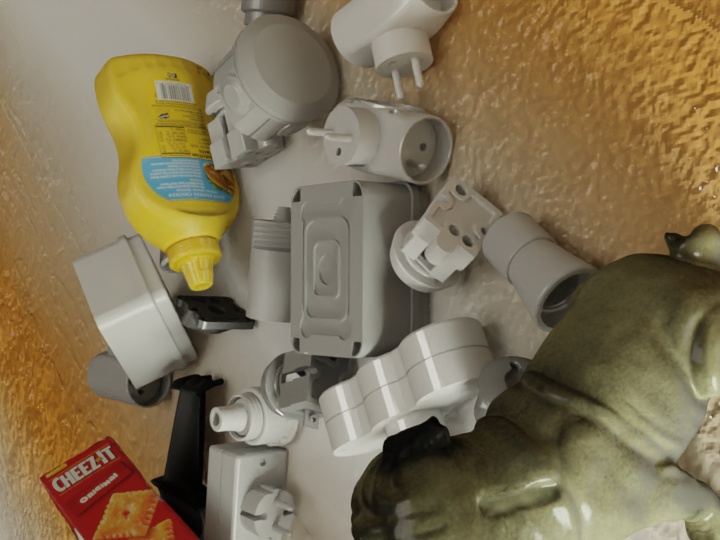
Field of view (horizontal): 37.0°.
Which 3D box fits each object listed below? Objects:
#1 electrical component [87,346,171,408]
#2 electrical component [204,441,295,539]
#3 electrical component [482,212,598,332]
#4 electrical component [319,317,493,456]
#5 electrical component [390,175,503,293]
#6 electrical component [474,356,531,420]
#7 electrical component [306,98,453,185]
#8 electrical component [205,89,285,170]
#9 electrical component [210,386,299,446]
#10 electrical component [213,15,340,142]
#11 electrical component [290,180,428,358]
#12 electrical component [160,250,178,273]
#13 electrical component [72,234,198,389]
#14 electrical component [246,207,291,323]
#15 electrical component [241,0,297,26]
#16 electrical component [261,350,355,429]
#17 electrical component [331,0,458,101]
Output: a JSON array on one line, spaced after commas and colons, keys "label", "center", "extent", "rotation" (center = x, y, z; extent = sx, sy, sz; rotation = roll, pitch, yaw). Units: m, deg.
[{"label": "electrical component", "center": [-0.204, 0.078, 0.952], "extent": [0.077, 0.044, 0.079], "rotation": [2, 91, 50]}, {"label": "electrical component", "center": [-0.073, 0.175, 0.791], "extent": [0.076, 0.047, 0.083], "rotation": [8, 96, 48]}, {"label": "electrical component", "center": [0.097, -0.002, 0.593], "extent": [0.065, 0.044, 0.044], "rotation": [52, 127, 43]}, {"label": "electrical component", "center": [0.032, 0.090, 0.659], "extent": [0.138, 0.052, 0.073], "rotation": [-38, 61, 43]}, {"label": "electrical component", "center": [0.048, -0.018, 0.640], "extent": [0.048, 0.066, 0.055], "rotation": [38, 139, -2]}, {"label": "electrical component", "center": [0.085, 0.083, 0.605], "extent": [0.048, 0.048, 0.062], "rotation": [54, 148, 36]}, {"label": "electrical component", "center": [0.004, -0.083, 0.676], "extent": [0.077, 0.079, 0.044], "rotation": [23, 109, 48]}, {"label": "electrical component", "center": [-0.090, -0.110, 0.819], "extent": [0.066, 0.048, 0.055], "rotation": [-22, 79, 48]}, {"label": "electrical component", "center": [-0.079, 0.107, 0.786], "extent": [0.048, 0.062, 0.048], "rotation": [-1, 88, 50]}, {"label": "electrical component", "center": [-0.059, -0.133, 0.755], "extent": [0.051, 0.080, 0.080], "rotation": [-29, 67, 52]}, {"label": "electrical component", "center": [0.000, 0.000, 0.697], "extent": [0.078, 0.057, 0.113], "rotation": [-1, 89, 50]}, {"label": "electrical component", "center": [-0.148, -0.031, 0.886], "extent": [0.045, 0.045, 0.055], "rotation": [-35, 63, 44]}, {"label": "electrical component", "center": [-0.181, 0.034, 0.874], "extent": [0.078, 0.057, 0.113], "rotation": [60, 170, 33]}, {"label": "electrical component", "center": [-0.058, -0.005, 0.777], "extent": [0.043, 0.043, 0.081], "rotation": [11, 98, 50]}, {"label": "electrical component", "center": [-0.068, -0.190, 0.796], "extent": [0.040, 0.040, 0.078], "rotation": [15, 101, 50]}, {"label": "electrical component", "center": [-0.037, 0.078, 0.746], "extent": [0.055, 0.048, 0.066], "rotation": [-20, 57, 48]}, {"label": "electrical component", "center": [0.024, -0.148, 0.681], "extent": [0.077, 0.043, 0.079], "rotation": [-26, 70, 47]}]
